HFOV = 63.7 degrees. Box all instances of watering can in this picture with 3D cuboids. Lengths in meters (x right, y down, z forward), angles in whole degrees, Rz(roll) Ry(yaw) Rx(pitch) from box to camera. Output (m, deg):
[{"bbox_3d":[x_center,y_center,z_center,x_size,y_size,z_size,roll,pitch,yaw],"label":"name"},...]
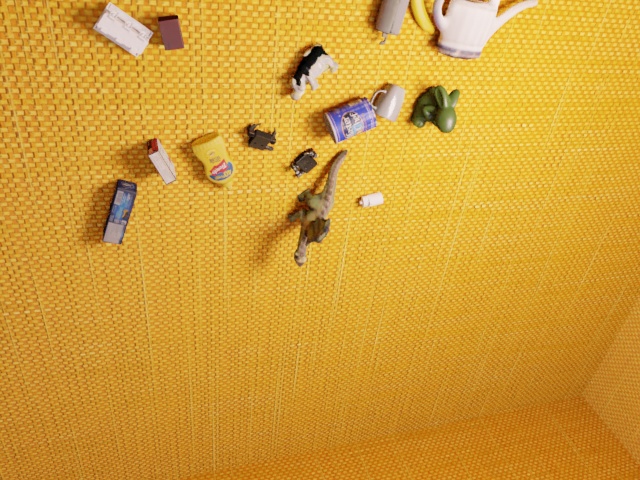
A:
[{"bbox_3d":[0.483,-0.652,1.551,0.348,0.106,0.219,0,125,-20],"label":"watering can"}]

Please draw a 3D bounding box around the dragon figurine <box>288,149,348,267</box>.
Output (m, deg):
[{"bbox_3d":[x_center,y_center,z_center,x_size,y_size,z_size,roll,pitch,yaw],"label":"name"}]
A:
[{"bbox_3d":[0.005,-0.085,1.696,0.121,0.248,0.403,18,118,-24],"label":"dragon figurine"}]
